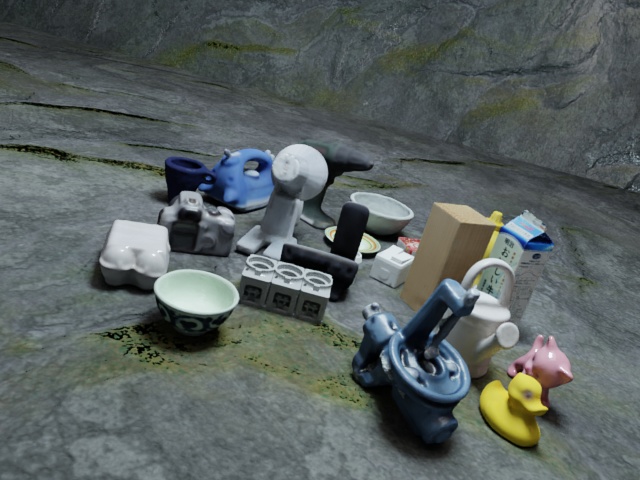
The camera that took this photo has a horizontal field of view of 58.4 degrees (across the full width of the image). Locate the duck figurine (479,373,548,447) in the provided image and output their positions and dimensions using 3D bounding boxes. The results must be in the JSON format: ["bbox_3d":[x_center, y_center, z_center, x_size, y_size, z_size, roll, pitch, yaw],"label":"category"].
[{"bbox_3d":[0.284,0.232,0.828,0.078,0.086,0.104,4,25,-28],"label":"duck figurine"}]

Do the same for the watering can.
[{"bbox_3d":[0.261,0.123,0.929,0.101,0.194,0.172,-1,27,-37],"label":"watering can"}]

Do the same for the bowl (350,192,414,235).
[{"bbox_3d":[0.147,-0.057,1.448,0.167,0.075,0.167,14,22,-5],"label":"bowl"}]

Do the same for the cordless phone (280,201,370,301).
[{"bbox_3d":[0.010,0.004,1.052,0.147,0.185,0.094,15,22,-3],"label":"cordless phone"}]

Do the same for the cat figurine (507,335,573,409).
[{"bbox_3d":[0.354,0.200,0.911,0.067,0.118,0.128,18,22,4],"label":"cat figurine"}]

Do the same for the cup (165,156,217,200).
[{"bbox_3d":[-0.291,-0.125,1.273,0.118,0.095,0.091,15,22,-2],"label":"cup"}]

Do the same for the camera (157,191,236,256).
[{"bbox_3d":[-0.241,-0.046,1.110,0.143,0.101,0.136,8,23,-20],"label":"camera"}]

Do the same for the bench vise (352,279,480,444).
[{"bbox_3d":[0.123,0.133,0.772,0.206,0.220,0.122,30,26,32],"label":"bench vise"}]

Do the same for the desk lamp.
[{"bbox_3d":[-0.069,-0.085,1.174,0.118,0.213,0.203,19,22,7],"label":"desk lamp"}]

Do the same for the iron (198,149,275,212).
[{"bbox_3d":[-0.169,-0.160,1.384,0.118,0.141,0.259,26,23,23],"label":"iron"}]

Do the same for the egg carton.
[{"bbox_3d":[-0.303,0.021,0.946,0.107,0.069,0.150,9,23,-18],"label":"egg carton"}]

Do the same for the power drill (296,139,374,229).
[{"bbox_3d":[0.016,-0.138,1.370,0.228,0.208,0.076,31,26,34],"label":"power drill"}]

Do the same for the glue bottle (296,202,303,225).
[{"bbox_3d":[-0.066,-0.124,1.325,0.078,0.173,0.037,25,23,22],"label":"glue bottle"}]
